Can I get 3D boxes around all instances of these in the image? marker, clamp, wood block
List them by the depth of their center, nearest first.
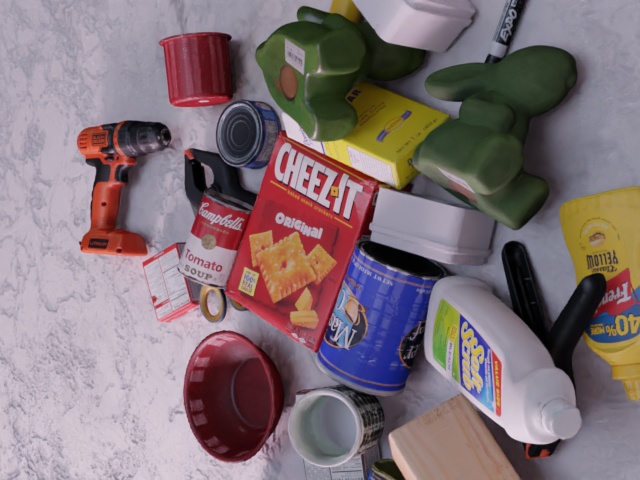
[{"bbox_3d":[0.219,0.110,1.018,0.165,0.036,0.210,-167,76,-72],"label":"clamp"},{"bbox_3d":[0.158,0.267,1.045,0.090,0.091,0.206,-29,64,-7],"label":"wood block"},{"bbox_3d":[0.191,-0.219,1.091,0.020,0.020,0.121,31,109,37],"label":"marker"},{"bbox_3d":[-0.118,-0.057,1.350,0.120,0.039,0.171,-33,67,20],"label":"clamp"}]

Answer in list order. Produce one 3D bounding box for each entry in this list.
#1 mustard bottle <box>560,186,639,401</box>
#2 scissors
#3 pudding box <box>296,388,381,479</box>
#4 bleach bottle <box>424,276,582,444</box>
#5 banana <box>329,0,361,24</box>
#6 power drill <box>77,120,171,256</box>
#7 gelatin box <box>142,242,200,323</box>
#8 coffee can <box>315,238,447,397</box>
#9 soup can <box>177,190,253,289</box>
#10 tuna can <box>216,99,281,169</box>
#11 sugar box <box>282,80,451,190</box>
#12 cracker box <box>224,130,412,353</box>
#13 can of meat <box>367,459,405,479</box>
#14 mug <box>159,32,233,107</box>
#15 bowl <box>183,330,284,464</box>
[{"bbox_3d":[0.279,0.051,0.983,0.096,0.058,0.191,-14,81,48],"label":"mustard bottle"},{"bbox_3d":[-0.151,0.024,1.390,0.096,0.016,0.202,-50,59,25],"label":"scissors"},{"bbox_3d":[0.021,0.224,1.223,0.090,0.039,0.113,-13,83,38],"label":"pudding box"},{"bbox_3d":[0.172,0.114,0.992,0.251,0.068,0.102,-138,54,-70],"label":"bleach bottle"},{"bbox_3d":[0.010,-0.240,1.239,0.070,0.037,0.198,47,118,31],"label":"banana"},{"bbox_3d":[-0.272,-0.072,1.474,0.185,0.057,0.187,1,88,45],"label":"power drill"},{"bbox_3d":[-0.194,0.057,1.420,0.073,0.030,0.089,-29,72,36],"label":"gelatin box"},{"bbox_3d":[0.065,0.082,1.143,0.103,0.102,0.140,30,109,38],"label":"coffee can"},{"bbox_3d":[-0.125,-0.001,1.287,0.069,0.068,0.102,29,102,38],"label":"soup can"},{"bbox_3d":[-0.090,-0.132,1.328,0.086,0.033,0.086,-1,89,41],"label":"tuna can"},{"bbox_3d":[0.050,-0.125,1.165,0.176,0.093,0.048,30,149,36],"label":"sugar box"},{"bbox_3d":[-0.008,0.002,1.229,0.164,0.071,0.214,31,109,37],"label":"cracker box"},{"bbox_3d":[0.088,0.296,1.151,0.102,0.057,0.084,25,104,39],"label":"can of meat"},{"bbox_3d":[-0.157,-0.213,1.361,0.117,0.093,0.081,176,88,-72],"label":"mug"},{"bbox_3d":[-0.096,0.191,1.315,0.162,0.055,0.162,-1,89,41],"label":"bowl"}]
